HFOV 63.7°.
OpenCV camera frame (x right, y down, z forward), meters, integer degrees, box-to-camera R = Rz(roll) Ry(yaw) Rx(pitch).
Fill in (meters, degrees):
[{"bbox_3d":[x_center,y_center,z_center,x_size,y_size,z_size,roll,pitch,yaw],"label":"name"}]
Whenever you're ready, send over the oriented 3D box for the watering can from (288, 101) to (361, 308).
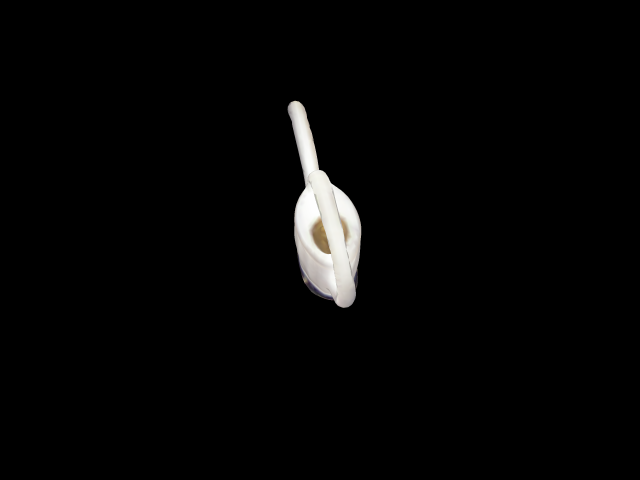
[{"bbox_3d":[0.003,-0.043,0.850,0.104,0.355,0.219,-11,-29,-6],"label":"watering can"}]
